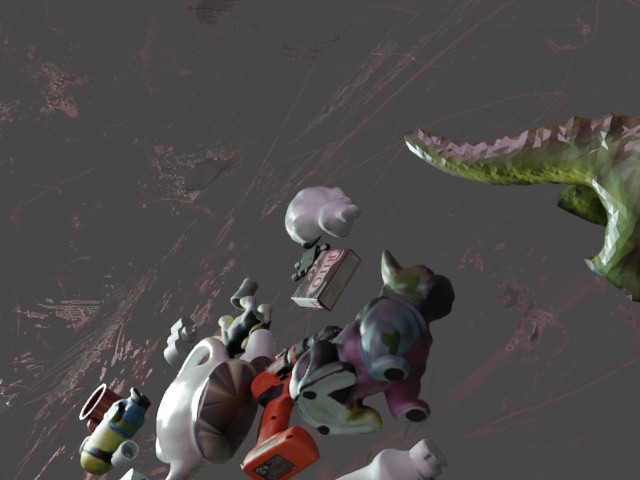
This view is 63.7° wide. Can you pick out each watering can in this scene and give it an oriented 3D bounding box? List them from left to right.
[{"bbox_3d":[-0.203,0.317,0.818,0.221,0.103,0.355,-25,44,44],"label":"watering can"}]

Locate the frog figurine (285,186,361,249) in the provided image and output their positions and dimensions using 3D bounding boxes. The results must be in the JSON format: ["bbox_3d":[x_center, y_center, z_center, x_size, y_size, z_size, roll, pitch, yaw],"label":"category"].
[{"bbox_3d":[0.003,-0.051,1.022,0.138,0.122,0.158,-34,5,-17],"label":"frog figurine"}]

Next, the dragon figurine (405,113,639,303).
[{"bbox_3d":[0.256,-0.072,0.345,0.124,0.413,0.237,-46,-25,-40],"label":"dragon figurine"}]
